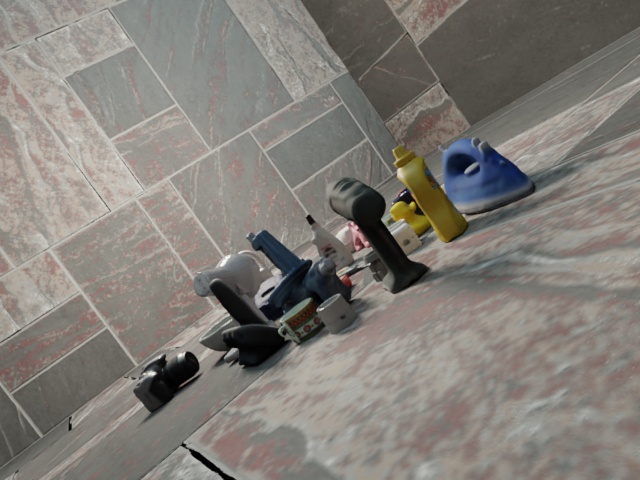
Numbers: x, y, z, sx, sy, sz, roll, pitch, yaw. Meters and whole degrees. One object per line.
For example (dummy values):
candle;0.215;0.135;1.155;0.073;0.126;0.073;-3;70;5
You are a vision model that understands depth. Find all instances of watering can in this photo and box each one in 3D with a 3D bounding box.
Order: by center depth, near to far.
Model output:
watering can;-0.186;0.120;1.679;0.101;0.194;0.172;-37;5;-19

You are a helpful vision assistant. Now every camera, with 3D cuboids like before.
camera;-0.384;0.338;1.444;0.136;0.101;0.143;-34;4;12

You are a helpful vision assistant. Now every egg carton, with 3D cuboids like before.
egg carton;0.118;-0.023;1.732;0.150;0.069;0.107;-36;4;-10

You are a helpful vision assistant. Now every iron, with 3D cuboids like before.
iron;0.300;-0.137;1.079;0.119;0.141;0.258;-36;4;-6

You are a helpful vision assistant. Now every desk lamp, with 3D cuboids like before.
desk lamp;-0.199;0.146;1.359;0.117;0.213;0.203;-33;5;23

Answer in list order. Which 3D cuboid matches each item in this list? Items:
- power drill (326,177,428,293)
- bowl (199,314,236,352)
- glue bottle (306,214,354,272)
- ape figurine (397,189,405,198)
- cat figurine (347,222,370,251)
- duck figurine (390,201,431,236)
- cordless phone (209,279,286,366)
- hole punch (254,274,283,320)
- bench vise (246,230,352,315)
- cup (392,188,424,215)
power drill;0.086;-0.017;0.971;0.075;0.208;0.229;-36;4;-5
bowl;-0.226;0.238;1.488;0.167;0.075;0.167;-35;4;3
glue bottle;0.014;0.005;1.524;0.078;0.173;0.037;-34;5;19
ape figurine;0.225;-0.084;1.422;0.076;0.092;0.078;-33;5;28
cat figurine;0.116;-0.040;1.606;0.067;0.118;0.127;-37;5;-25
duck figurine;0.188;-0.042;1.281;0.105;0.086;0.077;-37;5;-19
cordless phone;-0.165;0.157;1.159;0.094;0.185;0.147;-38;5;-33
hole punch;-0.122;0.152;1.522;0.108;0.091;0.101;-35;4;7
bench vise;-0.044;0.053;1.128;0.207;0.220;0.122;-32;5;34
cup;0.232;-0.083;1.329;0.118;0.095;0.091;-36;5;-11
